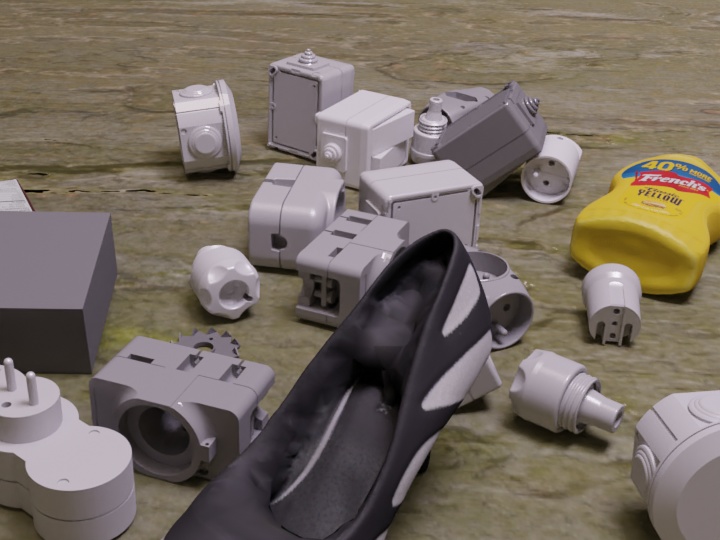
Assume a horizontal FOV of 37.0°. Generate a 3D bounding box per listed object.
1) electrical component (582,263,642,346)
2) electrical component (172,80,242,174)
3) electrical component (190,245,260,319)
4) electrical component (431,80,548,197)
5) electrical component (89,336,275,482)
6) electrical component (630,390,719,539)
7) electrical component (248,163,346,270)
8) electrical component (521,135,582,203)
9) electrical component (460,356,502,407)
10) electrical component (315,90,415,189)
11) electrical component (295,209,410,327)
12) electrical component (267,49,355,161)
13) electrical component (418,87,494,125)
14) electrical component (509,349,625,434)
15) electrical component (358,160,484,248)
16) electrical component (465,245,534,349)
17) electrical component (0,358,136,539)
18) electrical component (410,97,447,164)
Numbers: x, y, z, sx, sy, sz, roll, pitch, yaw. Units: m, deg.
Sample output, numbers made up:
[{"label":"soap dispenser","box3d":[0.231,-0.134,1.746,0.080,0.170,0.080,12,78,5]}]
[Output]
[{"label":"electrical component","box3d":[0.172,0.024,0.730,0.040,0.040,0.046,5,34,6]},{"label":"electrical component","box3d":[-0.134,-0.124,0.941,0.051,0.080,0.080,-9,30,-9]},{"label":"electrical component","box3d":[-0.097,0.004,0.743,0.043,0.043,0.062,-10,29,-22]},{"label":"electrical component","box3d":[0.119,-0.113,0.921,0.096,0.061,0.061,-32,15,27]},{"label":"electrical component","box3d":[-0.099,0.079,0.595,0.089,0.050,0.055,11,29,16]},{"label":"electrical component","box3d":[0.178,0.102,0.542,0.080,0.080,0.051,-2,23,-7]},{"label":"electrical component","box3d":[-0.045,-0.041,0.818,0.059,0.053,0.095,6,28,7]},{"label":"electrical component","box3d":[0.170,-0.094,0.943,0.043,0.043,0.081,10,29,14]},{"label":"electrical component","box3d":[0.034,0.052,0.649,0.077,0.065,0.047,-27,29,7]},{"label":"electrical component","box3d":[0.003,-0.112,0.946,0.061,0.061,0.096,17,32,25]},{"label":"electrical component","box3d":[0.000,0.000,0.749,0.056,0.050,0.089,13,30,20]},{"label":"electrical component","box3d":[-0.043,-0.158,0.992,0.062,0.096,0.061,20,32,28]},{"label":"electrical component","box3d":[0.109,-0.140,1.025,0.079,0.043,0.077,23,34,34]},{"label":"electrical component","box3d":[0.122,0.075,0.626,0.062,0.043,0.043,22,34,30]},{"label":"electrical component","box3d":[0.037,-0.043,0.820,0.096,0.061,0.061,-10,31,-21]},{"label":"electrical component","box3d":[0.063,0.020,0.723,0.079,0.044,0.077,-13,32,-24]},{"label":"electrical component","box3d":[-0.174,0.080,0.562,0.138,0.073,0.052,23,34,33]},{"label":"electrical component","box3d":[0.065,-0.126,0.977,0.035,0.061,0.035,5,31,-3]}]
